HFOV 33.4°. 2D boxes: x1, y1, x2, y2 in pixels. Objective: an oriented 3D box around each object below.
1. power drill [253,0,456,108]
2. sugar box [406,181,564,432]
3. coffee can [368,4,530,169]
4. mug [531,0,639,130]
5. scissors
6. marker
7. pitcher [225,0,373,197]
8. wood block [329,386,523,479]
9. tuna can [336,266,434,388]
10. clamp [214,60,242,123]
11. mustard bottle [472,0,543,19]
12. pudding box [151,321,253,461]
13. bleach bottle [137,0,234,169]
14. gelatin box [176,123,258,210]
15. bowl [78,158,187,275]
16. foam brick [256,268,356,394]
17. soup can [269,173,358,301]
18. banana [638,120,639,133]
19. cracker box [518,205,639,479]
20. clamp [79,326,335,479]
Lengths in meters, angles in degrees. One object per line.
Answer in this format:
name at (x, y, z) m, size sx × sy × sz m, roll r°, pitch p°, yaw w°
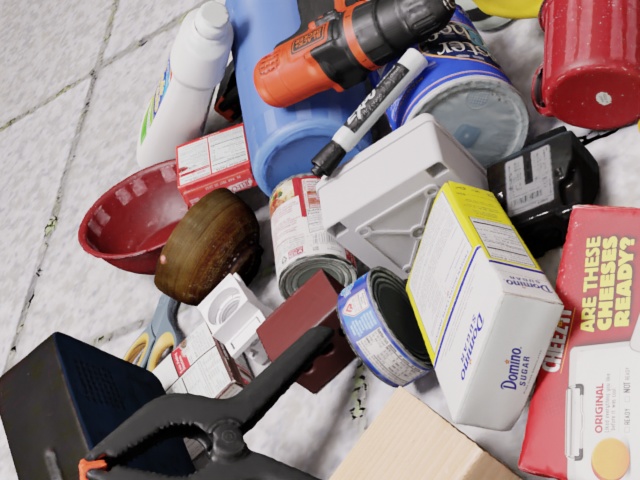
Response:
power drill at (0.031, -0.209, 0.885) m, size 0.185 × 0.057 × 0.187 m, roll -19°, pitch 45°, yaw 31°
sugar box at (0.101, 0.037, 0.694) m, size 0.176 × 0.048 × 0.093 m, roll -106°, pitch 30°, yaw -64°
coffee can at (0.099, -0.123, 0.873) m, size 0.103 × 0.102 × 0.140 m, roll -37°, pitch 38°, yaw 16°
mug at (0.200, -0.132, 0.796) m, size 0.117 × 0.093 × 0.081 m, roll -30°, pitch 43°, yaw 50°
scissors at (-0.139, 0.067, 1.025) m, size 0.096 × 0.016 × 0.201 m, roll -4°, pitch 53°, yaw 48°
marker at (0.036, -0.094, 0.804) m, size 0.121 × 0.020 × 0.020 m, roll -49°, pitch 36°, yaw -5°
pitcher at (-0.021, -0.141, 1.010) m, size 0.145 × 0.149 × 0.243 m, roll -20°, pitch 47°, yaw 13°
wood block at (0.037, 0.209, 0.659) m, size 0.206 × 0.090 × 0.091 m, roll -53°, pitch 36°, yaw -3°
tuna can at (0.051, 0.064, 0.775) m, size 0.034 × 0.086 × 0.086 m, roll -36°, pitch 38°, yaw 22°
clamp at (-0.064, -0.210, 1.176) m, size 0.171 × 0.039 × 0.120 m, roll -50°, pitch 30°, yaw 1°
mustard bottle at (0.191, -0.271, 0.851) m, size 0.096 × 0.058 × 0.191 m, roll 10°, pitch 70°, yaw 58°
pudding box at (-0.112, 0.137, 0.920) m, size 0.113 × 0.039 × 0.090 m, roll -45°, pitch 39°, yaw 11°
bleach bottle at (-0.131, -0.160, 1.073) m, size 0.251 × 0.068 × 0.102 m, roll 126°, pitch 156°, yaw -59°
gelatin box at (-0.099, -0.071, 1.026) m, size 0.073 × 0.030 × 0.089 m, roll -20°, pitch 33°, yaw 3°
bowl at (-0.156, -0.015, 1.061) m, size 0.162 × 0.055 × 0.162 m, roll -17°, pitch 34°, yaw 11°
foam brick at (-0.002, 0.073, 0.850) m, size 0.078 × 0.053 × 0.051 m, roll -44°, pitch 37°, yaw 9°
soup can at (-0.006, 0.001, 0.904) m, size 0.069 × 0.068 × 0.102 m, roll -32°, pitch 40°, yaw 22°
banana at (0.247, -0.022, 0.686) m, size 0.070 × 0.037 × 0.197 m, roll -22°, pitch 45°, yaw 30°
cracker box at (0.227, 0.070, 0.574) m, size 0.214 × 0.072 × 0.164 m, roll 5°, pitch 77°, yaw 48°
clamp at (-0.062, 0.136, 0.749) m, size 0.036 × 0.209 × 0.164 m, roll 102°, pitch 162°, yaw -51°
